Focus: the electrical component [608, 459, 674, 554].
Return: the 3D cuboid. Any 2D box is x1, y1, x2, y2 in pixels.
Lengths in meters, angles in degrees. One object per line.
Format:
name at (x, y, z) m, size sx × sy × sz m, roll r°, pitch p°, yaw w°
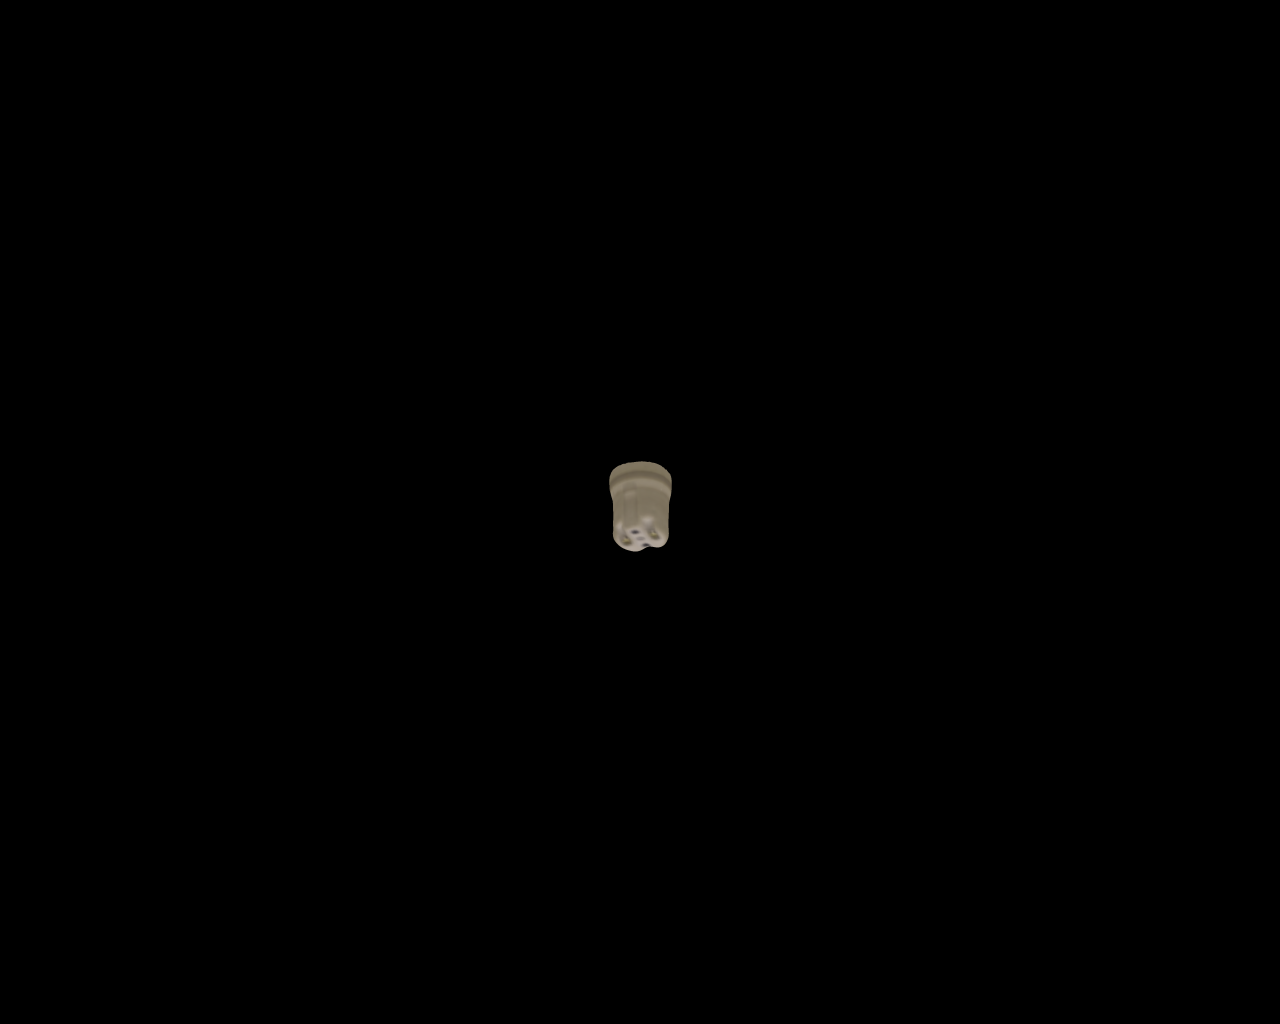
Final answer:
electrical component at (0.001, -0.003, 0.650) m, size 0.040 × 0.046 × 0.040 m, roll 0°, pitch -30°, yaw 0°
